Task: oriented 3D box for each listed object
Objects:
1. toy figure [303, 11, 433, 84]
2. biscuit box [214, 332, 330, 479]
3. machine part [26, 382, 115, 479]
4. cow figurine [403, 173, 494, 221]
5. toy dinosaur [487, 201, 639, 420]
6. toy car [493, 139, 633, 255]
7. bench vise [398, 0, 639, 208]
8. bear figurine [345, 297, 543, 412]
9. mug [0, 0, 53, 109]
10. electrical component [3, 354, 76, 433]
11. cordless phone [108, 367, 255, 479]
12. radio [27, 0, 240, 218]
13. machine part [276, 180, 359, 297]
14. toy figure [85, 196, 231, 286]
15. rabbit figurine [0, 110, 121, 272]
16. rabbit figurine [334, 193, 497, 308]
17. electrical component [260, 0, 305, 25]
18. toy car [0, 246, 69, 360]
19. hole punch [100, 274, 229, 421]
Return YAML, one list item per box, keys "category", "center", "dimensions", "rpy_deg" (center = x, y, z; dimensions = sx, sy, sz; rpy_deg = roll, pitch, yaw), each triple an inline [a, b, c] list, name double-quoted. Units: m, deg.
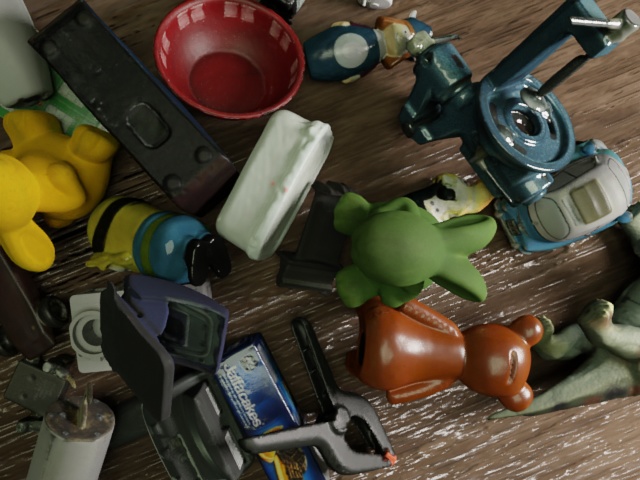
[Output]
- category: "toy figure"
  center: [0.059, -0.221, 0.620]
  dimensions: [0.154, 0.058, 0.064]
  rpy_deg: [-14, 135, -2]
- category: "biscuit box"
  center: [-0.058, 0.214, 0.643]
  dimensions: [0.063, 0.059, 0.202]
  rpy_deg: [-27, 94, 0]
- category: "machine part"
  center: [-0.295, 0.270, 0.618]
  dimensions: [0.079, 0.079, 0.243]
  rpy_deg: [20, 105, -3]
- category: "cow figurine"
  center: [0.122, -0.028, 0.631]
  dimensions: [0.167, 0.068, 0.098]
  rpy_deg: [-44, 88, 1]
- category: "toy dinosaur"
  center: [0.386, 0.099, 0.626]
  dimensions: [0.192, 0.131, 0.404]
  rpy_deg: [38, 98, -3]
- category: "toy car"
  center: [0.289, -0.049, 0.615]
  dimensions: [0.162, 0.103, 0.109]
  rpy_deg: [-27, 93, -2]
- category: "bench vise"
  center: [0.190, -0.154, 0.532]
  dimensions: [0.129, 0.240, 0.223]
  rpy_deg: [-19, 78, -30]
- category: "bear figurine"
  center: [0.138, 0.122, 0.613]
  dimensions: [0.196, 0.132, 0.120]
  rpy_deg: [3, 94, -8]
- category: "mug"
  center: [-0.352, -0.195, 0.583]
  dimensions: [0.109, 0.081, 0.107]
  rpy_deg: [-27, 101, -6]
- category: "electrical component"
  center: [-0.332, 0.176, 0.640]
  dimensions: [0.078, 0.045, 0.102]
  rpy_deg: [31, 92, -5]
- category: "cordless phone"
  center: [-0.186, 0.244, 0.644]
  dimensions: [0.184, 0.089, 0.146]
  rpy_deg: [-22, 96, 11]
- category: "radio"
  center: [-0.185, -0.130, 0.566]
  dimensions: [0.073, 0.131, 0.229]
  rpy_deg: [-44, 94, -2]
- category: "machine part"
  center: [-0.001, -0.002, 0.629]
  dimensions: [0.084, 0.039, 0.138]
  rpy_deg: [15, 105, -16]
- category: "toy figure"
  center: [-0.179, 0.001, 0.590]
  dimensions: [0.180, 0.082, 0.089]
  rpy_deg: [7, 80, 34]
- category: "rabbit figurine"
  center: [-0.309, -0.053, 0.554]
  dimensions: [0.122, 0.173, 0.162]
  rpy_deg: [25, 103, -5]
- category: "rabbit figurine"
  center: [0.081, 0.018, 0.514]
  dimensions: [0.159, 0.170, 0.121]
  rpy_deg: [8, 90, 10]
- category: "electrical component"
  center: [-0.020, -0.309, 0.600]
  dimensions: [0.048, 0.075, 0.119]
  rpy_deg: [33, 96, -4]
- category: "toy car"
  center: [-0.368, 0.043, 0.626]
  dimensions: [0.089, 0.053, 0.202]
  rpy_deg: [-32, 90, 5]
- category: "hole punch"
  center: [-0.159, 0.097, 0.544]
  dimensions: [0.116, 0.092, 0.142]
  rpy_deg: [37, 137, 21]
